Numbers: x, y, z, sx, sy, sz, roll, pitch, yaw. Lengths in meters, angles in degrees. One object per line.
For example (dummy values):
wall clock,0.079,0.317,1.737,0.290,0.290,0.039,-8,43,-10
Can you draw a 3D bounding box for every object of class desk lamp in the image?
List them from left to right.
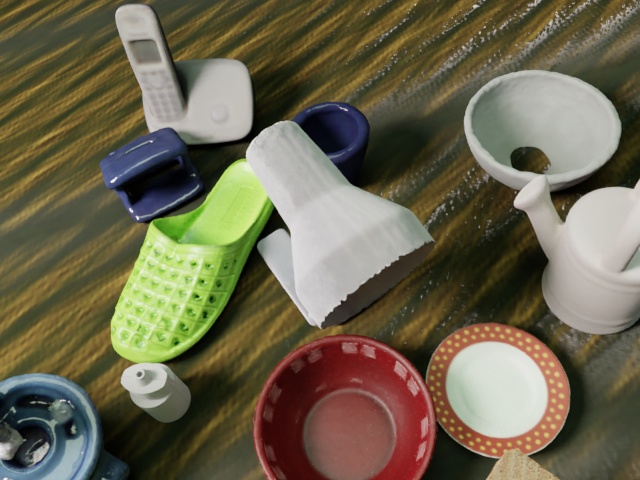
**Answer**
desk lamp,0.005,0.002,0.537,0.118,0.214,0.202,-33,59,-13

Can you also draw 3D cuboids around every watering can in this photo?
watering can,0.261,0.000,0.514,0.172,0.194,0.101,8,59,13

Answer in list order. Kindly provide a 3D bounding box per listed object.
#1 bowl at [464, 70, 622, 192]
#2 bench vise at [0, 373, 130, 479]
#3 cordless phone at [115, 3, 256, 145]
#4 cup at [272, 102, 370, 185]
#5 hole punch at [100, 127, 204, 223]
bowl,0.248,-0.113,0.660,0.167,0.075,0.167,-4,57,6
bench vise,-0.284,0.161,0.472,0.207,0.220,0.121,4,58,10
cordless phone,-0.163,-0.207,0.711,0.147,0.185,0.094,-5,57,5
cup,0.002,-0.099,0.673,0.117,0.095,0.092,5,59,11
hole punch,-0.214,-0.092,0.701,0.109,0.091,0.101,-31,59,-11
